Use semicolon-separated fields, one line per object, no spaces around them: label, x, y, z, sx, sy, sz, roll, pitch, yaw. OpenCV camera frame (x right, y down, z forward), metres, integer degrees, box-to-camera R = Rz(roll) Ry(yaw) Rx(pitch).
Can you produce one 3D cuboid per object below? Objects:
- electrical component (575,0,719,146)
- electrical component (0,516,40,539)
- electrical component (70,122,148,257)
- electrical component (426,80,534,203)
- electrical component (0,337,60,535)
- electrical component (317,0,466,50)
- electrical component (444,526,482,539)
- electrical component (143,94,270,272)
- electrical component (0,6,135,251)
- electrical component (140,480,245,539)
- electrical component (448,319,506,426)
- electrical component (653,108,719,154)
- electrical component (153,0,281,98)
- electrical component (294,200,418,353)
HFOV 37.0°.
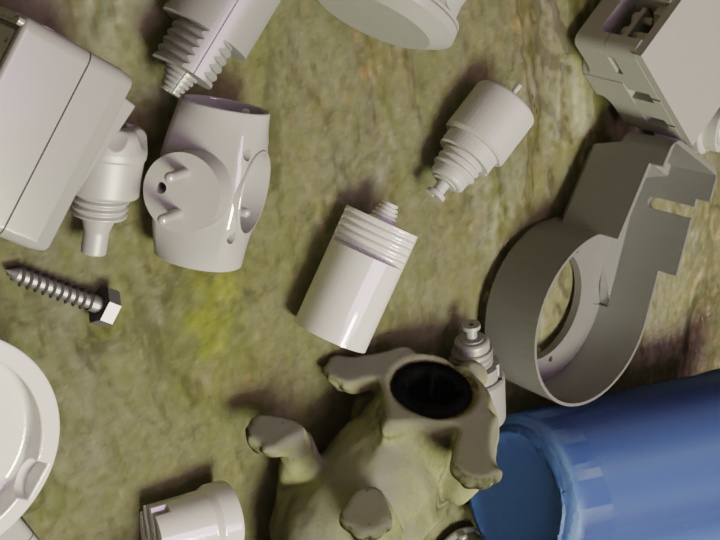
electrical component;0.210;-0.169;0.677;0.150;0.062;0.089;-53;132;-8
electrical component;-0.180;0.146;0.507;0.066;0.047;0.076;-39;129;-20
electrical component;-0.117;-0.036;0.487;0.035;0.035;0.061;-2;112;-39
electrical component;0.066;-0.072;0.616;0.078;0.040;0.040;-52;132;-9
electrical component;-0.190;0.065;0.454;0.108;0.060;0.108;-17;119;-33
electrical component;0.016;-0.143;0.518;0.080;0.080;0.051;27;85;-43
electrical component;0.084;0.210;0.742;0.048;0.062;0.048;-17;119;-33
electrical component;-0.075;-0.038;0.498;0.079;0.044;0.077;-42;146;-73
electrical component;-0.144;-0.052;0.439;0.061;0.062;0.096;27;91;-43
electrical component;-0.091;0.139;0.583;0.046;0.040;0.040;-9;114;-31
electrical component;0.072;0.068;0.684;0.040;0.040;0.078;-23;122;-30
electrical component;0.235;-0.098;0.723;0.040;0.078;0.040;-29;128;-45
electrical component;-0.066;-0.115;0.487;0.043;0.043;0.081;32;88;-43
electrical component;0.000;0.000;0.592;0.043;0.043;0.081;21;95;-43
